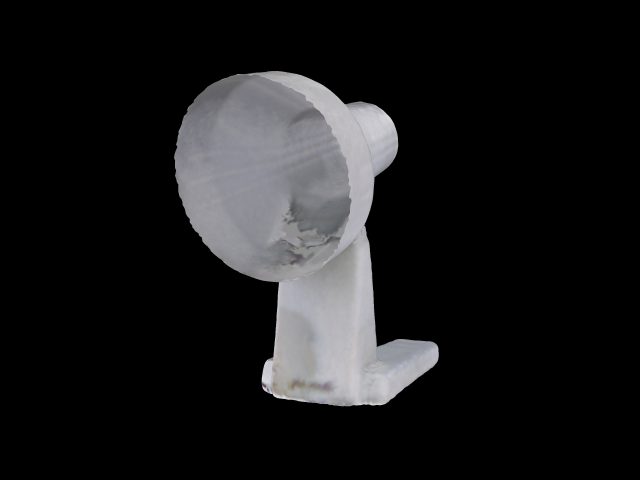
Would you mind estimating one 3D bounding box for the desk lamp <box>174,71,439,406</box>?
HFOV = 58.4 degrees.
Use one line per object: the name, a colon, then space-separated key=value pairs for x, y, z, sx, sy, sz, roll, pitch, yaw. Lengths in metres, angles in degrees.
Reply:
desk lamp: x=0.004 y=0.001 z=0.400 sx=0.117 sy=0.213 sz=0.204 roll=1 pitch=3 yaw=28
